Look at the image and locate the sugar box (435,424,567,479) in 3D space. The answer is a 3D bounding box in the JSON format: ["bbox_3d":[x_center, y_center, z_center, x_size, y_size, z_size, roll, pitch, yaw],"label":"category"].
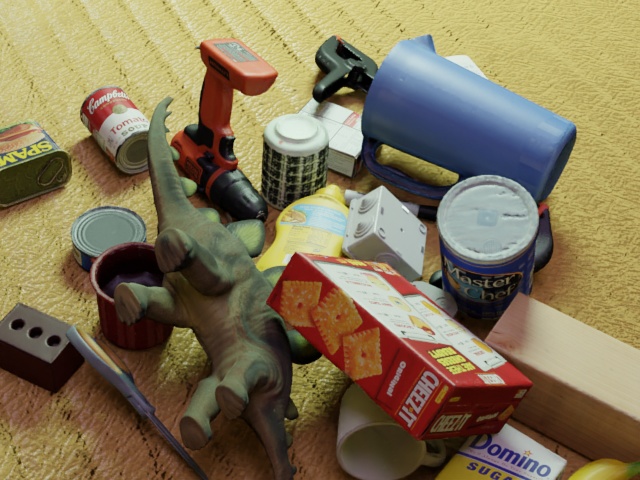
[{"bbox_3d":[0.150,0.250,1.004,0.093,0.048,0.176,29,50,23],"label":"sugar box"}]

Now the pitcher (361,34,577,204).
[{"bbox_3d":[0.175,-0.129,1.295,0.243,0.149,0.144,27,41,17],"label":"pitcher"}]

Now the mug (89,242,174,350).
[{"bbox_3d":[-0.188,0.056,1.138,0.093,0.081,0.117,28,48,20],"label":"mug"}]

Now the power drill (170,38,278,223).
[{"bbox_3d":[-0.107,-0.129,1.265,0.057,0.188,0.185,-13,43,-40],"label":"power drill"}]

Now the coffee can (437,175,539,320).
[{"bbox_3d":[0.179,0.011,1.139,0.103,0.140,0.103,-4,61,7],"label":"coffee can"}]

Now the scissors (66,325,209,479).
[{"bbox_3d":[-0.178,0.161,1.069,0.016,0.096,0.202,-44,90,-2],"label":"scissors"}]

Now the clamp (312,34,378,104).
[{"bbox_3d":[0.055,-0.223,1.469,0.164,0.036,0.210,14,30,-17],"label":"clamp"}]

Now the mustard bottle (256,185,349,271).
[{"bbox_3d":[-0.008,0.002,1.231,0.096,0.058,0.191,10,44,11],"label":"mustard bottle"}]

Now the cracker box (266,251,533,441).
[{"bbox_3d":[0.076,0.100,1.027,0.214,0.072,0.163,40,18,32],"label":"cracker box"}]

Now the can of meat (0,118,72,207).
[{"bbox_3d":[-0.366,-0.096,1.293,0.101,0.057,0.084,-24,49,-28],"label":"can of meat"}]

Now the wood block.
[{"bbox_3d":[0.269,0.152,1.086,0.206,0.090,0.090,26,48,20],"label":"wood block"}]

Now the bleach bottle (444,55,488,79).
[{"bbox_3d":[0.217,-0.142,1.402,0.102,0.068,0.251,-16,51,-20],"label":"bleach bottle"}]

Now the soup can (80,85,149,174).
[{"bbox_3d":[-0.249,-0.138,1.341,0.068,0.068,0.102,-22,52,-26],"label":"soup can"}]

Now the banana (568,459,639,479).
[{"bbox_3d":[0.238,0.268,0.988,0.070,0.037,0.197,-9,33,50],"label":"banana"}]

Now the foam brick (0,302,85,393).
[{"bbox_3d":[-0.289,0.111,1.093,0.078,0.051,0.053,21,47,14],"label":"foam brick"}]

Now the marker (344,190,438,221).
[{"bbox_3d":[0.089,-0.042,1.314,0.121,0.020,0.020,11,44,4],"label":"marker"}]

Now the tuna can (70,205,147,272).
[{"bbox_3d":[-0.241,0.001,1.223,0.086,0.034,0.086,3,44,-3],"label":"tuna can"}]

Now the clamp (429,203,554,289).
[{"bbox_3d":[0.206,0.022,1.232,0.120,0.039,0.171,25,60,14],"label":"clamp"}]

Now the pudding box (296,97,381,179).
[{"bbox_3d":[0.016,-0.135,1.388,0.114,0.039,0.089,23,46,18],"label":"pudding box"}]
